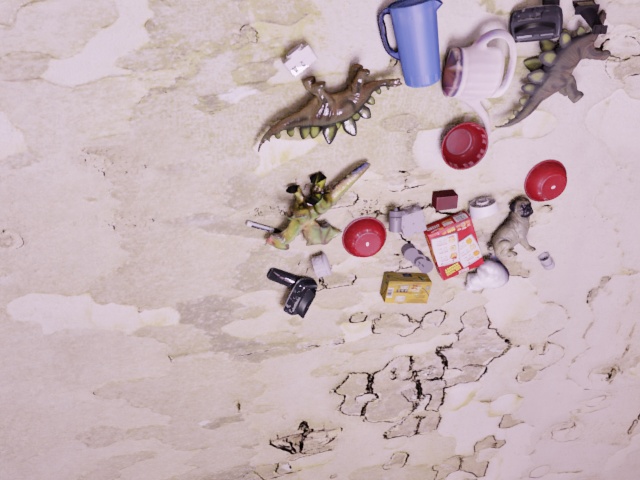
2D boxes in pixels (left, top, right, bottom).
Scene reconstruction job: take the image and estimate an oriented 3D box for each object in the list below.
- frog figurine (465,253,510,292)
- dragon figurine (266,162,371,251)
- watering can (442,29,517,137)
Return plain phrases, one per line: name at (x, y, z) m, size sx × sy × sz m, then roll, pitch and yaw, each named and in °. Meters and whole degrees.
frog figurine at (0.611, 0.142, 1.900) m, size 0.125 × 0.159 × 0.135 m, roll 49°, pitch -1°, yaw 38°
dragon figurine at (0.005, -0.086, 1.701) m, size 0.411 × 0.237 × 0.125 m, roll -24°, pitch 47°, yaw -5°
watering can at (0.479, -0.471, 1.583) m, size 0.224 × 0.339 × 0.106 m, roll -2°, pitch 36°, yaw -9°
